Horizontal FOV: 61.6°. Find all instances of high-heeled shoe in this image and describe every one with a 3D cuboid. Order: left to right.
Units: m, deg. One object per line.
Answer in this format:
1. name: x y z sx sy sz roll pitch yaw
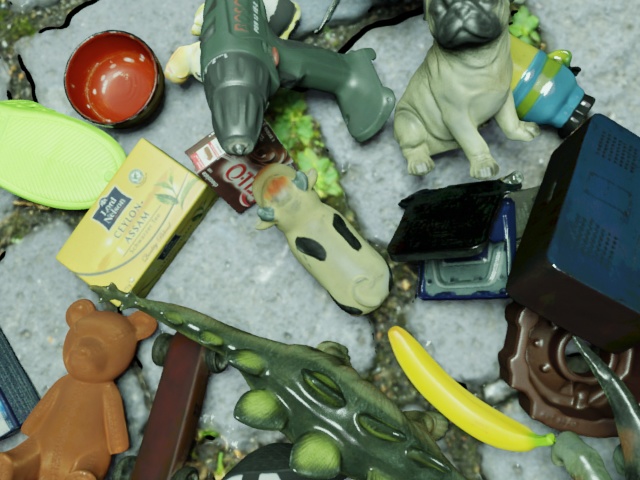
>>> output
1. high-heeled shoe: -0.083 0.308 0.588 0.249 0.086 0.145 -4 89 8

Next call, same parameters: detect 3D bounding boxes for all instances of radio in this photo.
1. radio: 0.285 -0.012 0.533 0.131 0.073 0.229 31 58 3

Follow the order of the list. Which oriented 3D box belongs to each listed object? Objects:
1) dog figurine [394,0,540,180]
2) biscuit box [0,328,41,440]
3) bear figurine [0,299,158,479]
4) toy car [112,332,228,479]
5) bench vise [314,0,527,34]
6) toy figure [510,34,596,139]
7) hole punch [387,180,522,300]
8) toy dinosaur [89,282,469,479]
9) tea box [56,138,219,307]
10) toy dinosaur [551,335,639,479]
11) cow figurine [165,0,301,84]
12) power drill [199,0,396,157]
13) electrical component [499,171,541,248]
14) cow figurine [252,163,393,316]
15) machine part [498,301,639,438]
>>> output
1. dog figurine: 0.121 -0.172 0.533 0.121 0.173 0.190 -47 128 -33
2. biscuit box: -0.406 0.138 0.630 0.059 0.063 0.202 -32 84 2
3. bear figurine: -0.257 0.166 0.581 0.120 0.132 0.195 15 86 -1
4. toy car: -0.157 0.192 0.586 0.089 0.053 0.202 0 64 17
5. bench vise: 0.098 -0.291 0.558 0.241 0.223 0.128 19 86 -7
6. toy figure: 0.214 -0.183 0.592 0.180 0.089 0.082 33 75 9
7. hole punch: 0.148 0.002 0.573 0.092 0.142 0.116 53 48 -30
8. toy dinosaur: 0.001 0.159 0.532 0.472 0.198 0.105 26 85 4
9. tea box: -0.207 -0.018 0.623 0.098 0.068 0.169 34 90 5
10. toy dinosaur: 0.319 0.291 0.477 0.131 0.192 0.404 -30 109 -8
11. cow figurine: -0.102 -0.233 0.631 0.098 0.068 0.167 39 91 -20
12. power drill: -0.026 -0.159 0.548 0.207 0.086 0.232 3 56 -31
13. electrical component: 0.232 -0.027 0.603 0.078 0.045 0.102 -9 85 5
14. cow figurine: -0.001 -0.002 0.578 0.085 0.127 0.195 -42 87 -2
15. machine part: 0.283 0.123 0.584 0.179 0.056 0.179 0 87 3
